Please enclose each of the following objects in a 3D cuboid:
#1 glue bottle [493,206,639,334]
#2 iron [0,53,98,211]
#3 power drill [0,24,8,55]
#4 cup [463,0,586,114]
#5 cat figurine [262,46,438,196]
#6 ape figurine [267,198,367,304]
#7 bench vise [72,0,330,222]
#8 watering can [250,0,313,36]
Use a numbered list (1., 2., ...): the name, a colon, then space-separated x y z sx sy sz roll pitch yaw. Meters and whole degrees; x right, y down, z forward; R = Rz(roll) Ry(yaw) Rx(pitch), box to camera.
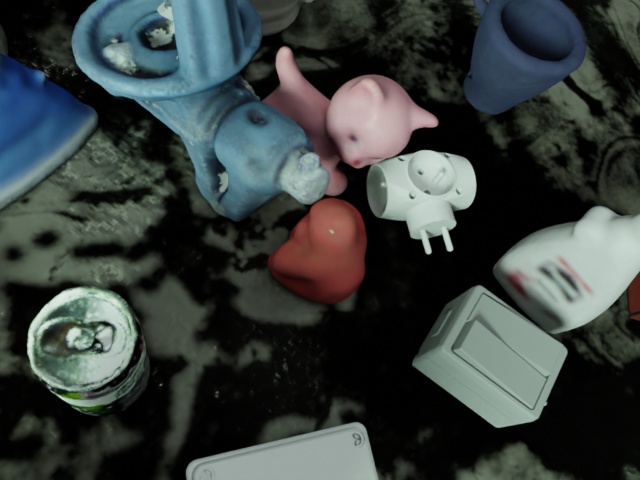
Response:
1. glue bottle: 0.192 0.012 0.396 0.078 0.173 0.037 46 64 7
2. iron: -0.263 -0.071 0.327 0.259 0.141 0.118 -25 76 -23
3. power drill: -0.260 -0.179 0.337 0.230 0.208 0.075 -14 71 -20
4. cup: 0.160 -0.167 0.507 0.092 0.095 0.117 -31 78 -24
5. cat figurine: 0.016 -0.095 0.425 0.128 0.117 0.067 35 63 2
6. ape figurine: 0.004 0.001 0.395 0.078 0.092 0.076 -19 73 -21
7. bench vise: -0.062 -0.124 0.360 0.207 0.219 0.121 30 63 -1
8. watering can: -0.052 -0.262 0.436 0.173 0.194 0.101 2 67 -14
